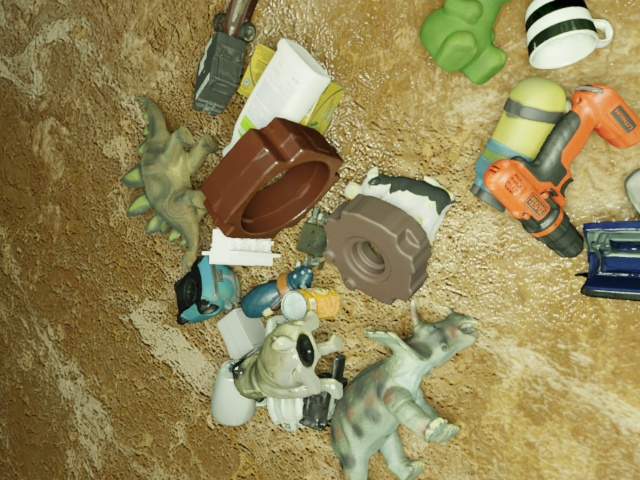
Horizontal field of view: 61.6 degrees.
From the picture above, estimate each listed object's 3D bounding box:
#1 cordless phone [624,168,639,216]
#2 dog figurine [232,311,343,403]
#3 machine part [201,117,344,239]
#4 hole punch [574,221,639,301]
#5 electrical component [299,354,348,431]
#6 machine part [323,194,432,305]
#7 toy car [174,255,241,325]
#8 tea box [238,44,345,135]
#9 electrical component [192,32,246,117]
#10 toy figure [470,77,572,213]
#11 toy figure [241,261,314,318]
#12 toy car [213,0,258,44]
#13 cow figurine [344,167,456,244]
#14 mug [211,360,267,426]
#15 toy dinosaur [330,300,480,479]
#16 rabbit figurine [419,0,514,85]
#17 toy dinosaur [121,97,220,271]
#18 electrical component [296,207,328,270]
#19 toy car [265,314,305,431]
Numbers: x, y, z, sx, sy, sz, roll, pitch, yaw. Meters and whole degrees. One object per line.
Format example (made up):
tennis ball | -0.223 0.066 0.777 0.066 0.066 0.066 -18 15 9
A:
cordless phone | 0.422 -0.067 0.588 0.147 0.184 0.088 -26 80 27
dog figurine | -0.080 0.192 0.822 0.191 0.172 0.121 -16 44 24
machine part | -0.077 -0.096 0.875 0.201 0.201 0.087 -47 68 22
hole punch | 0.379 0.020 0.649 0.142 0.116 0.092 -1 95 32
electrical component | 0.008 0.246 0.889 0.048 0.075 0.119 9 98 30
machine part | 0.083 0.017 0.814 0.180 0.056 0.179 28 140 26
toy car | -0.201 0.099 0.999 0.161 0.103 0.109 -41 53 43
tea box | -0.052 -0.262 0.942 0.170 0.068 0.098 38 109 27
electrical component | -0.187 -0.314 0.996 0.115 0.058 0.134 -28 53 52
toy figure | 0.270 -0.130 0.733 0.082 0.089 0.180 41 111 33
toy figure | -0.071 0.090 0.952 0.154 0.058 0.064 -27 81 22
toy car | -0.142 -0.465 1.013 0.089 0.053 0.202 30 102 24
cow figurine | 0.120 -0.069 0.835 0.168 0.068 0.098 32 99 24
mug | -0.141 0.268 0.959 0.110 0.081 0.107 5 126 -2
toy dinosaur | 0.086 0.270 0.825 0.404 0.131 0.192 -55 52 22
rabbit figurine | 0.229 -0.330 0.753 0.170 0.121 0.159 -49 44 36
toy dinosaur | -0.300 -0.137 1.053 0.199 0.105 0.471 -29 58 23
electrical component | -0.003 -0.002 0.915 0.078 0.045 0.102 23 89 29
toy car | -0.056 0.230 0.938 0.074 0.056 0.201 -4 86 30
